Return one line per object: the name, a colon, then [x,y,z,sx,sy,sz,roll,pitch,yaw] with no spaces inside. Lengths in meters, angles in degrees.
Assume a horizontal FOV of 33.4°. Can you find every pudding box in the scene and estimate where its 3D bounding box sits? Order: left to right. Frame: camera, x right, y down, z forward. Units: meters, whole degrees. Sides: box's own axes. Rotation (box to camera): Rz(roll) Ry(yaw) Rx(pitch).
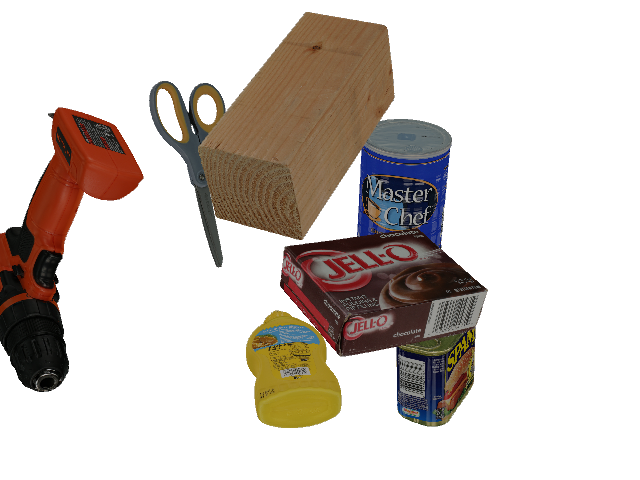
pudding box: [0.041,0.032,0.727,0.113,0.039,0.090,-6,33,-29]

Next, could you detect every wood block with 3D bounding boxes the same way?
wood block: [-0.016,-0.109,0.973,0.091,0.090,0.205,15,50,23]

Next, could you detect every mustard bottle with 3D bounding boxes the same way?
mustard bottle: [-0.039,0.141,1.259,0.096,0.058,0.192,-7,30,-8]

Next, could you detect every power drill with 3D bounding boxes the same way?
power drill: [-0.211,0.003,0.852,0.057,0.188,0.185,17,25,-38]

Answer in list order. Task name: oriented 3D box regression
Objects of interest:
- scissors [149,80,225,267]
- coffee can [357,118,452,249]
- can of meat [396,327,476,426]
scissors: [-0.118,-0.081,1.140,0.096,0.202,0.016,-33,13,-35]
coffee can: [0.095,-0.057,1.239,0.103,0.140,0.103,1,28,-1]
can of meat: [0.109,0.114,1.005,0.058,0.084,0.101,11,28,26]
